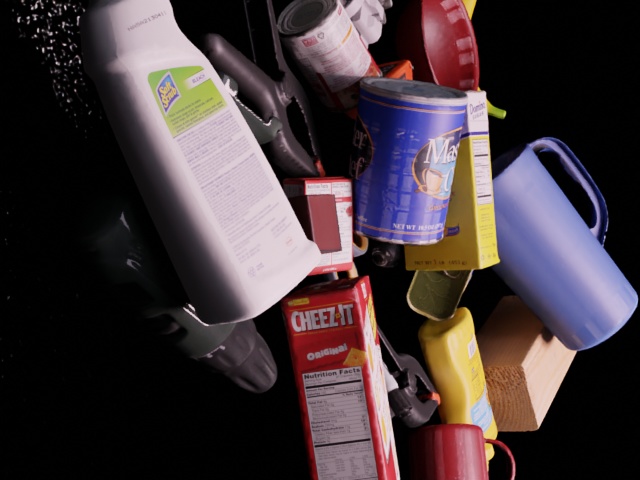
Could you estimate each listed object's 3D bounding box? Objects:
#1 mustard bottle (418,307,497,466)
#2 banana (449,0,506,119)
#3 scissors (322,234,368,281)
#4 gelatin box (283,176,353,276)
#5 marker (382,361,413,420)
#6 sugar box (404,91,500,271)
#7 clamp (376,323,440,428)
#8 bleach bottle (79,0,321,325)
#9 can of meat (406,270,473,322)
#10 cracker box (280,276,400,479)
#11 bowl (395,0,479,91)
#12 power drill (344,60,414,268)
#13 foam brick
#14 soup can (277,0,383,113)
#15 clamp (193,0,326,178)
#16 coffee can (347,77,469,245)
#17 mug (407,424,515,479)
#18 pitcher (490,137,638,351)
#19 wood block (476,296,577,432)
[{"bbox_3d":[0.163,0.180,1.218,0.096,0.058,0.191,-42,119,-64],"label":"mustard bottle"},{"bbox_3d":[0.183,-0.240,1.355,0.037,0.069,0.198,99,-18,-80],"label":"banana"},{"bbox_3d":[-0.007,0.001,1.016,0.201,0.016,0.096,16,69,-57],"label":"scissors"},{"bbox_3d":[-0.002,-0.014,0.982,0.073,0.030,0.089,-6,98,-52],"label":"gelatin box"},{"bbox_3d":[0.052,0.119,1.023,0.020,0.020,0.121,8,45,-59],"label":"marker"},{"bbox_3d":[0.126,-0.059,1.081,0.048,0.094,0.176,-14,98,-50],"label":"sugar box"},{"bbox_3d":[0.076,0.139,1.103,0.171,0.039,0.120,27,55,-62],"label":"clamp"},{"bbox_3d":[-0.089,-0.073,0.721,0.102,0.068,0.251,-41,114,-48],"label":"bleach bottle"},{"bbox_3d":[0.145,0.027,1.198,0.083,0.057,0.102,-49,160,-56],"label":"can of meat"},{"bbox_3d":[0.021,0.144,0.927,0.164,0.072,0.214,-9,90,-84],"label":"cracker box"},{"bbox_3d":[0.134,-0.229,1.274,0.161,0.055,0.162,21,65,-56],"label":"bowl"},{"bbox_3d":[0.078,-0.084,1.145,0.184,0.057,0.187,-50,127,-50],"label":"power drill"},{"bbox_3d":[-0.028,-0.009,0.921,0.052,0.078,0.051,-7,88,-62],"label":"foam brick"},{"bbox_3d":[0.009,-0.183,1.037,0.102,0.069,0.068,54,40,-38],"label":"soup can"},{"bbox_3d":[-0.048,-0.132,0.951,0.164,0.036,0.210,-65,139,-54],"label":"clamp"},{"bbox_3d":[0.079,-0.077,1.019,0.102,0.103,0.140,-21,123,-59],"label":"coffee can"},{"bbox_3d":[0.147,0.239,1.128,0.093,0.117,0.081,75,11,-71],"label":"mug"},{"bbox_3d":[0.275,0.005,1.284,0.243,0.149,0.144,49,33,-6],"label":"pitcher"},{"bbox_3d":[0.250,0.151,1.345,0.205,0.091,0.090,-41,119,-56],"label":"wood block"}]
